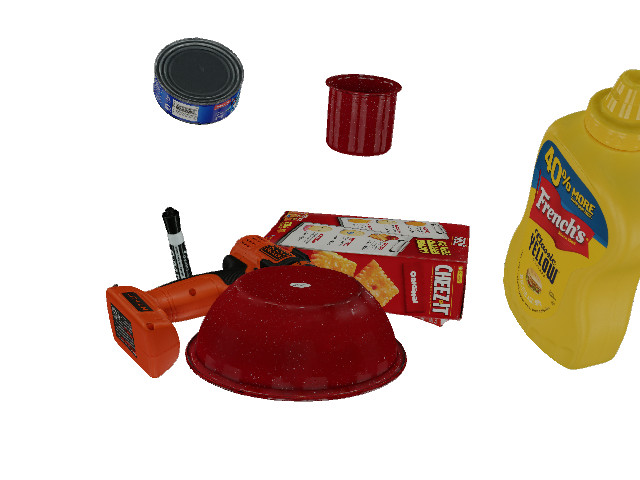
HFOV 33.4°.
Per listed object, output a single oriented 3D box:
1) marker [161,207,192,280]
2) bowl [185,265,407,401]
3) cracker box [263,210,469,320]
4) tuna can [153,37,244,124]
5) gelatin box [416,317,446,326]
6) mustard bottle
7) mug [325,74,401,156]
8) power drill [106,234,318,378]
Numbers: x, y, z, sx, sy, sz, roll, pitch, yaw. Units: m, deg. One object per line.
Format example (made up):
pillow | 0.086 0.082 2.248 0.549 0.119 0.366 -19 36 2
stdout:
marker | -0.159 0.017 1.202 0.020 0.121 0.020 -6 30 4
bowl | -0.016 0.057 0.768 0.162 0.055 0.162 2 17 -1
cracker box | 0.049 0.025 1.143 0.214 0.072 0.164 5 15 8
tuna can | -0.118 -0.153 1.031 0.086 0.086 0.034 0 -34 -12
gelatin box | 0.130 0.058 1.366 0.073 0.089 0.030 18 34 36
mustard bottle | 0.159 -0.017 0.622 0.058 0.192 0.096 -10 48 -16
mug | 0.056 -0.156 1.315 0.093 0.081 0.117 17 26 27
power drill | -0.081 0.060 0.950 0.187 0.057 0.185 -17 25 -28
